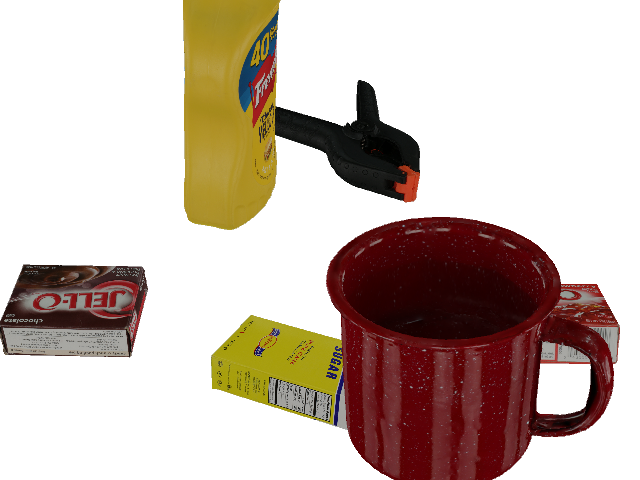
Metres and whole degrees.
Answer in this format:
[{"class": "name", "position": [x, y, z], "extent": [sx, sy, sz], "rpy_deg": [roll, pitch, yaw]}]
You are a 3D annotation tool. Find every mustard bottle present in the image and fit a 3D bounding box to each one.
[{"class": "mustard bottle", "position": [-0.056, -0.108, 0.678], "extent": [0.058, 0.192, 0.096], "rpy_deg": [12, 38, 11]}]

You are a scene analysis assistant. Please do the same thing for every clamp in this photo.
[{"class": "clamp", "position": [0.022, -0.087, 0.934], "extent": [0.120, 0.039, 0.172], "rpy_deg": [-17, 39, -16]}]

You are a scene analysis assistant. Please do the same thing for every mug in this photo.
[{"class": "mug", "position": [0.061, 0.050, 0.442], "extent": [0.117, 0.081, 0.093], "rpy_deg": [9, 34, 18]}]

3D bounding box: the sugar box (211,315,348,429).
[{"class": "sugar box", "position": [-0.009, 0.130, 1.043], "extent": [0.176, 0.048, 0.093], "rpy_deg": [11, 28, 19]}]

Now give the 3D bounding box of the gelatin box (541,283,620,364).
[{"class": "gelatin box", "position": [0.142, 0.052, 0.692], "extent": [0.089, 0.030, 0.073], "rpy_deg": [1, 18, 3]}]

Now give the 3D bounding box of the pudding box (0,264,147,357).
[{"class": "pudding box", "position": [-0.215, 0.061, 0.936], "extent": [0.113, 0.039, 0.090], "rpy_deg": [-1, 33, 1]}]
